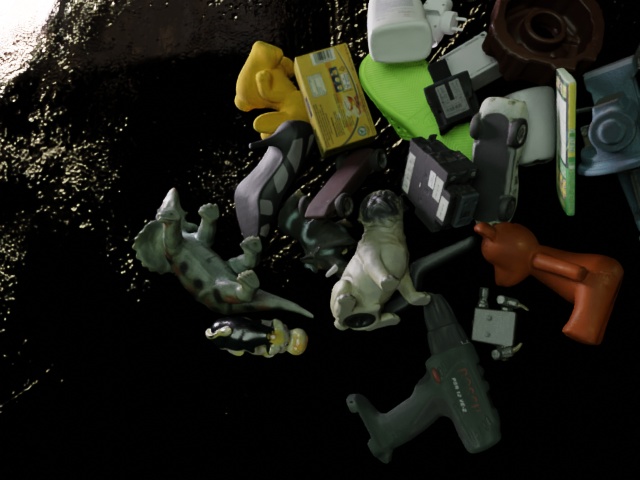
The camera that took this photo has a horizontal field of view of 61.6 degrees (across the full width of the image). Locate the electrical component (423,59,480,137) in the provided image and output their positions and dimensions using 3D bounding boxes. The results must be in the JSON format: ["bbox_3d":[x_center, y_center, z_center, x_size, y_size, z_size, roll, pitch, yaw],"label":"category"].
[{"bbox_3d":[0.202,-0.230,0.838,0.075,0.047,0.119,-17,84,14],"label":"electrical component"}]

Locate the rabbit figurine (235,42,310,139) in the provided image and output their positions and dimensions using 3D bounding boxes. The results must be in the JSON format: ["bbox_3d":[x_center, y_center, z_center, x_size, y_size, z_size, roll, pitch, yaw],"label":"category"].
[{"bbox_3d":[-0.069,-0.264,1.003,0.173,0.122,0.162,30,86,9],"label":"rabbit figurine"}]

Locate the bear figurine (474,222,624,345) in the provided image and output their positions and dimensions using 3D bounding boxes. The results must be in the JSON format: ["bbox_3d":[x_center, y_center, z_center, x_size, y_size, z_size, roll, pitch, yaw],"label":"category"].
[{"bbox_3d":[0.304,0.052,0.747,0.196,0.120,0.132,18,90,29],"label":"bear figurine"}]

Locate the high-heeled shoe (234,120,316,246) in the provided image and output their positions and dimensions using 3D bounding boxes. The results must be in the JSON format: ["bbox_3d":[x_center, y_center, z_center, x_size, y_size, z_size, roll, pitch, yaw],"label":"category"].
[{"bbox_3d":[-0.074,-0.097,0.993,0.086,0.145,0.248,36,130,40],"label":"high-heeled shoe"}]

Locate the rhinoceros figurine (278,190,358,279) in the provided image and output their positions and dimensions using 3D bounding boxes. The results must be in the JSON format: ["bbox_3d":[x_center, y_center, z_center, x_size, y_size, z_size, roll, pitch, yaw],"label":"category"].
[{"bbox_3d":[-0.002,-0.003,0.929,0.190,0.073,0.112,42,96,27],"label":"rhinoceros figurine"}]

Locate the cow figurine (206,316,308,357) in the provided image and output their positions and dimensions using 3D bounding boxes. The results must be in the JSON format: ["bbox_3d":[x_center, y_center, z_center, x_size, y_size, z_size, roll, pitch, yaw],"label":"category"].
[{"bbox_3d":[-0.109,0.164,0.928,0.168,0.098,0.068,-3,71,25],"label":"cow figurine"}]

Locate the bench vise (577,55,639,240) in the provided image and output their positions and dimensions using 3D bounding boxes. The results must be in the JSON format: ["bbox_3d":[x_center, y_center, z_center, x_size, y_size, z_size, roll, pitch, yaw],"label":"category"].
[{"bbox_3d":[0.414,-0.114,0.723,0.129,0.223,0.240,-18,101,26],"label":"bench vise"}]

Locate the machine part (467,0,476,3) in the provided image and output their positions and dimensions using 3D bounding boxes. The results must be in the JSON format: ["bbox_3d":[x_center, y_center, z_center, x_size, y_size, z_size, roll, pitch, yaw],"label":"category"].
[{"bbox_3d":[0.315,-0.462,0.883,0.243,0.079,0.079,-17,71,20],"label":"machine part"}]

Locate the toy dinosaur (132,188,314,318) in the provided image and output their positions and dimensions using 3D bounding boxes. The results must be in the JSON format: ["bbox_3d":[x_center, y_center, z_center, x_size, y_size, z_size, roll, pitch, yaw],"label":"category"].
[{"bbox_3d":[-0.198,0.058,0.985,0.405,0.131,0.192,44,138,15],"label":"toy dinosaur"}]

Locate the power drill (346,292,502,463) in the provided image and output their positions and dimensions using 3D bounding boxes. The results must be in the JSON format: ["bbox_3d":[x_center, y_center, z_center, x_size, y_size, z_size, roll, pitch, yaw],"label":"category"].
[{"bbox_3d":[0.148,0.222,0.810,0.207,0.086,0.232,-30,70,8],"label":"power drill"}]

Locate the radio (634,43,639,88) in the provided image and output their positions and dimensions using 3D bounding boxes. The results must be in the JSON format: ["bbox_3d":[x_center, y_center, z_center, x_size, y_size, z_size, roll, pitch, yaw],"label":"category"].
[{"bbox_3d":[0.559,-0.251,0.720,0.230,0.073,0.131,23,89,27],"label":"radio"}]

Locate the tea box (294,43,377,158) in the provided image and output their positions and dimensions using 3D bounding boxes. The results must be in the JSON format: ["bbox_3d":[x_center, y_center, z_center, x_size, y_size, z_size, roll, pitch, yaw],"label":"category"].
[{"bbox_3d":[0.025,-0.239,0.932,0.098,0.068,0.169,-16,89,-4],"label":"tea box"}]

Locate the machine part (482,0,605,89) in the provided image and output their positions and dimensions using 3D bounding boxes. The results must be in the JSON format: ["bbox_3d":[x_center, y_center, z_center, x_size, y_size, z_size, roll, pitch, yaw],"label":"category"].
[{"bbox_3d":[0.337,-0.313,0.814,0.179,0.056,0.179,1,71,-2],"label":"machine part"}]

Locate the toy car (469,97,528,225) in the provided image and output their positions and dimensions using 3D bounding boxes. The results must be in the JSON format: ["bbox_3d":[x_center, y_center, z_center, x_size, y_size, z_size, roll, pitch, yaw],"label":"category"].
[{"bbox_3d":[0.261,-0.110,0.802,0.074,0.056,0.201,18,122,34],"label":"toy car"}]

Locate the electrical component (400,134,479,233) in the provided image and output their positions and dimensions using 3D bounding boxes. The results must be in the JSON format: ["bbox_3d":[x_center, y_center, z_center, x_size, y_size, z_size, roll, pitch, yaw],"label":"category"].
[{"bbox_3d":[0.184,-0.080,0.820,0.058,0.114,0.134,-15,47,-20],"label":"electrical component"}]

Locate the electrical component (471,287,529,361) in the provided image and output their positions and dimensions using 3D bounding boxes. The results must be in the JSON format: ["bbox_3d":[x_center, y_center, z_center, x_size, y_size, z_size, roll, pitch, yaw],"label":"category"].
[{"bbox_3d":[0.262,0.125,0.789,0.078,0.045,0.102,12,83,26],"label":"electrical component"}]

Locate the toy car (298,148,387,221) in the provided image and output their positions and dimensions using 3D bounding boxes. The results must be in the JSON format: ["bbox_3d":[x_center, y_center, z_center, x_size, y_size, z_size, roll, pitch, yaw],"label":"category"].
[{"bbox_3d":[0.041,-0.089,0.888,0.089,0.053,0.202,1,39,33],"label":"toy car"}]

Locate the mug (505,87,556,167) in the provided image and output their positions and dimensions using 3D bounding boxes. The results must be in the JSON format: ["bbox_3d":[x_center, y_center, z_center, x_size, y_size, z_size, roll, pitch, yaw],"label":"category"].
[{"bbox_3d":[0.309,-0.165,0.817,0.110,0.080,0.107,-12,84,17],"label":"mug"}]

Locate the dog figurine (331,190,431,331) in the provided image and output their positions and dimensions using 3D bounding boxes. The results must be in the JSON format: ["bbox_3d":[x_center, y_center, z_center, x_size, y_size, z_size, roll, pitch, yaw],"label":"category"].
[{"bbox_3d":[0.074,0.031,0.847,0.172,0.121,0.191,-28,47,23],"label":"dog figurine"}]
